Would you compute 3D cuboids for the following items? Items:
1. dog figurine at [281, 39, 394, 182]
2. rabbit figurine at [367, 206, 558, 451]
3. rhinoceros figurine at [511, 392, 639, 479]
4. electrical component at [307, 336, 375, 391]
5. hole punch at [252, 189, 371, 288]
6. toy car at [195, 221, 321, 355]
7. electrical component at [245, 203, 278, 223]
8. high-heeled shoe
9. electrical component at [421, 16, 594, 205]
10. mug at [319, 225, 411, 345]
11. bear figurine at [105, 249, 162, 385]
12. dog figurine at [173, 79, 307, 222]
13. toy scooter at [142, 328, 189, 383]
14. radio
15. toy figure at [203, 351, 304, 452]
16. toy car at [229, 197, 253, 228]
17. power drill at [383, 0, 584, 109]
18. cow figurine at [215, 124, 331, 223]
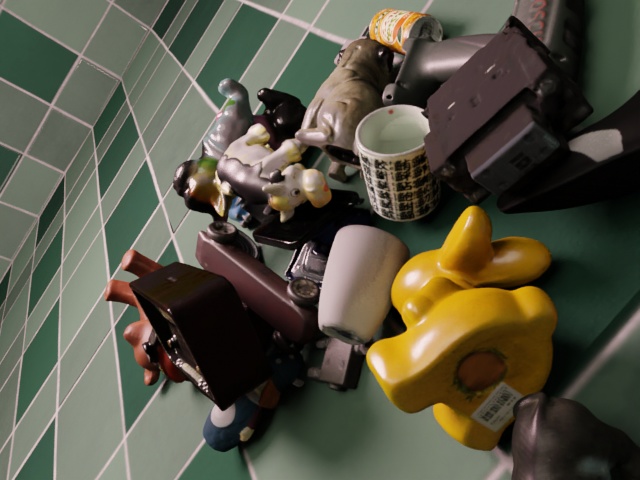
[{"bbox_3d":[0.054,-0.180,0.668,0.172,0.121,0.190,16,78,55],"label":"dog figurine"},{"bbox_3d":[0.107,0.053,0.445,0.162,0.122,0.173,-62,14,13],"label":"rabbit figurine"},{"bbox_3d":[0.138,0.186,0.308,0.073,0.112,0.190,-12,49,46],"label":"rhinoceros figurine"},{"bbox_3d":[0.024,0.129,0.575,0.094,0.021,0.063,-7,61,49],"label":"electrical component"},{"bbox_3d":[-0.001,-0.002,0.662,0.116,0.092,0.142,-42,25,-22],"label":"hole punch"},{"bbox_3d":[-0.076,0.051,0.645,0.202,0.053,0.089,34,128,28],"label":"toy car"},{"bbox_3d":[-0.064,-0.056,0.745,0.075,0.048,0.119,-55,-9,13],"label":"electrical component"},{"bbox_3d":[0.236,-0.122,0.407,0.249,0.086,0.145,-23,64,23],"label":"high-heeled shoe"},{"bbox_3d":[0.141,-0.097,0.426,0.115,0.058,0.134,-47,27,33],"label":"electrical component"},{"bbox_3d":[0.033,0.052,0.556,0.109,0.081,0.107,-35,29,59],"label":"mug"},{"bbox_3d":[-0.294,0.130,0.899,0.120,0.132,0.196,-49,29,29],"label":"bear figurine"},{"bbox_3d":[-0.107,-0.109,0.784,0.108,0.191,0.219,128,150,-61],"label":"dog figurine"},{"bbox_3d":[-0.200,0.114,0.777,0.075,0.135,0.184,24,87,54],"label":"toy scooter"},{"bbox_3d":[-0.146,0.103,0.631,0.073,0.131,0.230,-29,16,-23],"label":"radio"},{"bbox_3d":[-0.078,0.188,0.640,0.064,0.058,0.154,44,105,15],"label":"toy figure"},{"bbox_3d":[-0.149,-0.095,0.889,0.109,0.103,0.162,-52,33,15],"label":"toy car"},{"bbox_3d":[0.163,-0.166,0.555,0.207,0.086,0.232,2,69,58],"label":"power drill"},{"bbox_3d":[-0.063,-0.073,0.650,0.098,0.068,0.168,-37,42,-15],"label":"cow figurine"}]
